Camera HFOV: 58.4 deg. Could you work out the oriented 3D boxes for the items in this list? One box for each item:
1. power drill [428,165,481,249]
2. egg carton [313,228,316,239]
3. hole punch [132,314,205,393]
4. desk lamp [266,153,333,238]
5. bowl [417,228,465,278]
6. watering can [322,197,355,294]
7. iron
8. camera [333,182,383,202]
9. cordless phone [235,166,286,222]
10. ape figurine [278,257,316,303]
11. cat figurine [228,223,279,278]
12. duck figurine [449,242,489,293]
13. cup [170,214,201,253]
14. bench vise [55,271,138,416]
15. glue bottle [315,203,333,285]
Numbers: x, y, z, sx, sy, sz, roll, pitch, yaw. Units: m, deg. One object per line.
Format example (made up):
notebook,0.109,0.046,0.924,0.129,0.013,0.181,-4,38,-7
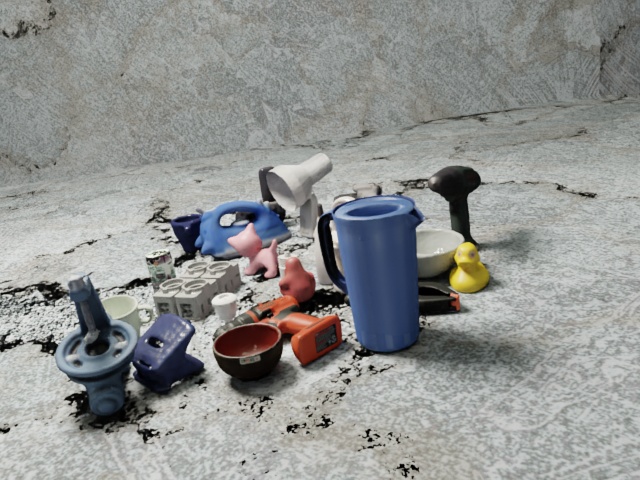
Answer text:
power drill,0.300,-0.067,1.267,0.075,0.208,0.230,4,22,31
egg carton,0.063,-0.016,1.432,0.149,0.069,0.107,4,22,32
hole punch,-0.258,0.183,0.942,0.108,0.091,0.101,10,26,43
desk lamp,-0.029,-0.116,1.539,0.204,0.214,0.117,-20,22,-32
bowl,0.222,0.035,1.207,0.167,0.075,0.167,-7,19,3
watering can,0.070,0.001,1.182,0.100,0.194,0.173,1,21,26
iron,-0.203,-0.044,1.512,0.259,0.141,0.118,-16,20,-22
camera,0.111,-0.117,1.661,0.136,0.101,0.143,-4,19,11
cordless phone,-0.177,-0.115,1.641,0.148,0.185,0.094,-14,20,-18
ape figurine,-0.048,0.077,1.168,0.078,0.092,0.076,-10,19,-5
cat figurine,-0.148,0.021,1.335,0.127,0.118,0.067,4,22,31
duck figurine,0.293,0.046,1.129,0.077,0.086,0.105,1,21,25
cup,-0.350,-0.012,1.549,0.092,0.095,0.117,-12,19,-10
bench vise,-0.367,0.142,0.904,0.122,0.220,0.206,-20,22,-32
glue bottle,0.011,0.004,1.230,0.037,0.173,0.078,-1,20,19
